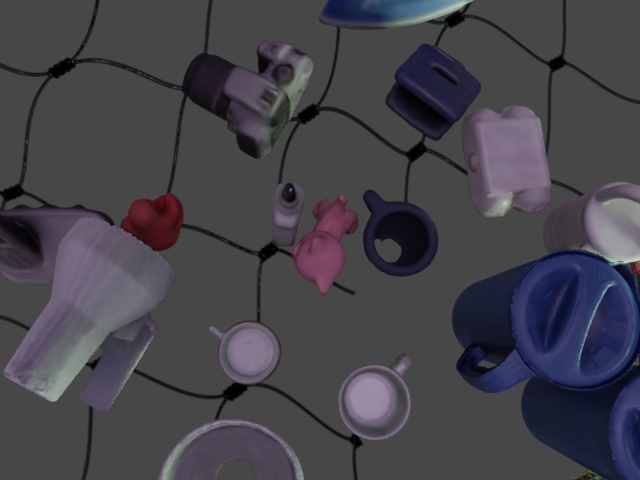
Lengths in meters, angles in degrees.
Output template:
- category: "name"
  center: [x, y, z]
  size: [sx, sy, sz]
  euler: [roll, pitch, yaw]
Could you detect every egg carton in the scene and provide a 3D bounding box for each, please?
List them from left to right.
- category: "egg carton"
  center: [0.247, -0.106, 0.768]
  size: [0.107, 0.069, 0.150]
  euler: [-7, 82, -6]

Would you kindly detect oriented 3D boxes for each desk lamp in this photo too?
- category: "desk lamp"
  center: [-0.244, 0.091, 0.626]
  size: [0.118, 0.213, 0.203]
  euler: [28, 80, 0]

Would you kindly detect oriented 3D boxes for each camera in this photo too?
- category: "camera"
  center: [-0.097, -0.201, 0.739]
  size: [0.137, 0.100, 0.143]
  euler: [29, 80, 0]

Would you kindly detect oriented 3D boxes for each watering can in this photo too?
- category: "watering can"
  center: [0.368, -0.027, 0.703]
  size: [0.101, 0.194, 0.173]
  euler: [27, 80, 0]

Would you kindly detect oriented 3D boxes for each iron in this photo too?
- category: "iron"
  center: [0.122, -0.370, 0.761]
  size: [0.258, 0.141, 0.118]
  euler: [-24, 84, -8]

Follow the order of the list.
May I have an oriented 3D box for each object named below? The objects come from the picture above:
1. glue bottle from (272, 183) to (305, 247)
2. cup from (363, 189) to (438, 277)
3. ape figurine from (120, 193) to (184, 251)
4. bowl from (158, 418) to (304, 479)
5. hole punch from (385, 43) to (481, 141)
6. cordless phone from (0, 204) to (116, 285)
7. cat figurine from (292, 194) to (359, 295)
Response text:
- category: "glue bottle"
  center: [-0.038, -0.039, 0.682]
  size: [0.037, 0.173, 0.078]
  euler: [7, 81, -3]
- category: "cup"
  center: [0.086, -0.006, 0.727]
  size: [0.092, 0.095, 0.118]
  euler: [-35, 85, -9]
- category: "ape figurine"
  center: [-0.209, -0.026, 0.708]
  size: [0.078, 0.092, 0.076]
  euler: [-11, 82, -6]
- category: "bowl"
  center: [-0.103, 0.291, 0.677]
  size: [0.167, 0.074, 0.167]
  euler: [1, 81, -4]
- category: "hole punch"
  center: [0.153, -0.207, 0.765]
  size: [0.108, 0.091, 0.101]
  euler: [37, 80, 2]
- category: "cordless phone"
  center: [-0.317, -0.002, 0.648]
  size: [0.147, 0.185, 0.094]
  euler: [-4, 82, -5]
- category: "cat figurine"
  center: [0.007, 0.003, 0.708]
  size: [0.067, 0.117, 0.128]
  euler: [23, 80, -1]
